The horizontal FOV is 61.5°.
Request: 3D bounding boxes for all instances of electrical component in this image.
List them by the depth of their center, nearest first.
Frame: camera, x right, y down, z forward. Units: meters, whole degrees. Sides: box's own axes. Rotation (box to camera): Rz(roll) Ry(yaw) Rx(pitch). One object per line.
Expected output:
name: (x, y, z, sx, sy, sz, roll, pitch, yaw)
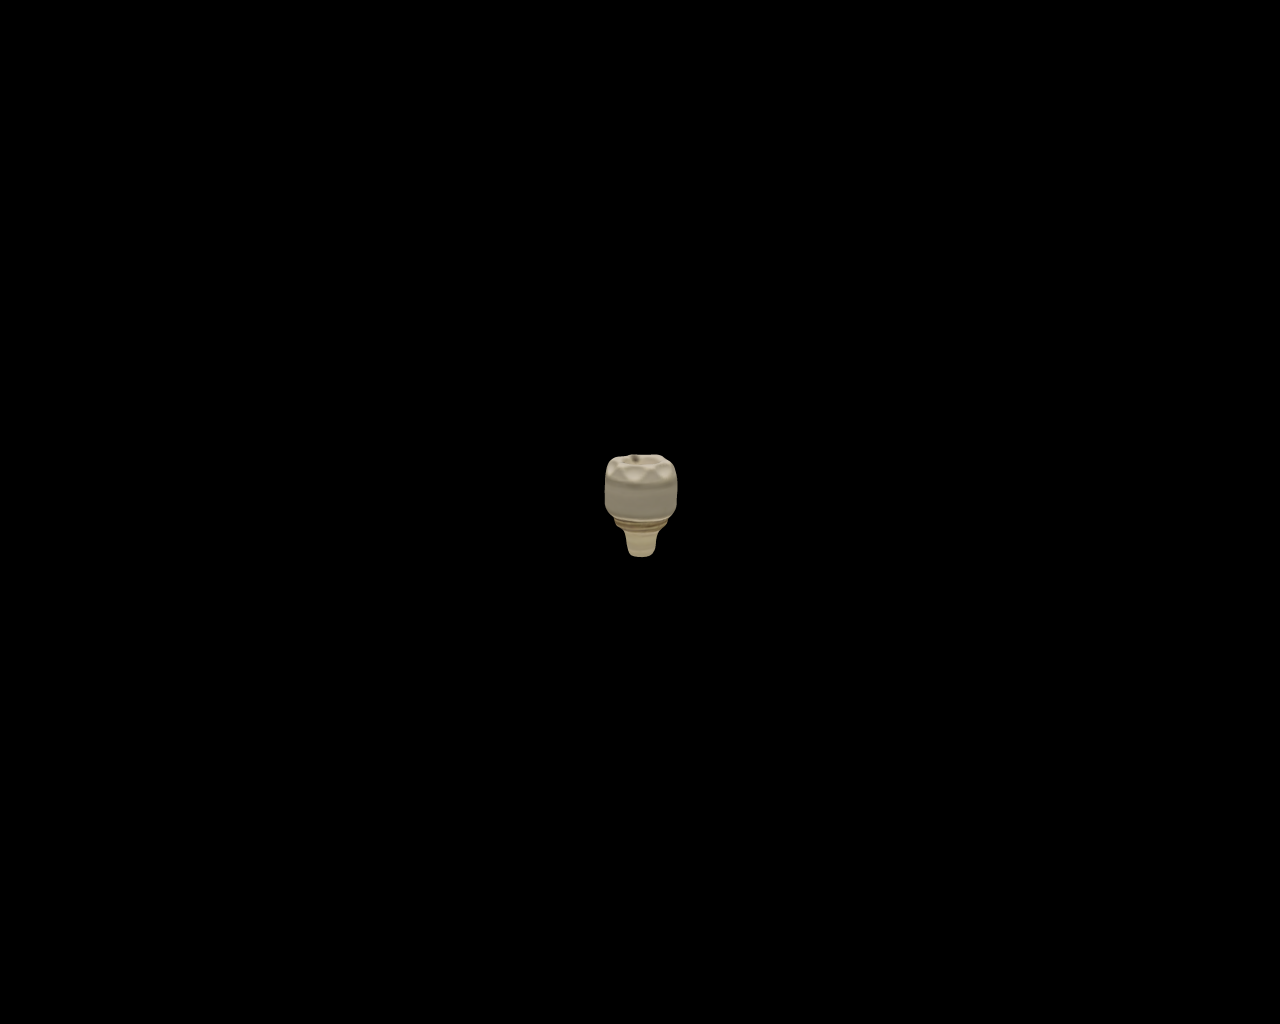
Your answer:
electrical component: (0.001, -0.003, 0.650, 0.043, 0.062, 0.043, 0, 16, 0)
